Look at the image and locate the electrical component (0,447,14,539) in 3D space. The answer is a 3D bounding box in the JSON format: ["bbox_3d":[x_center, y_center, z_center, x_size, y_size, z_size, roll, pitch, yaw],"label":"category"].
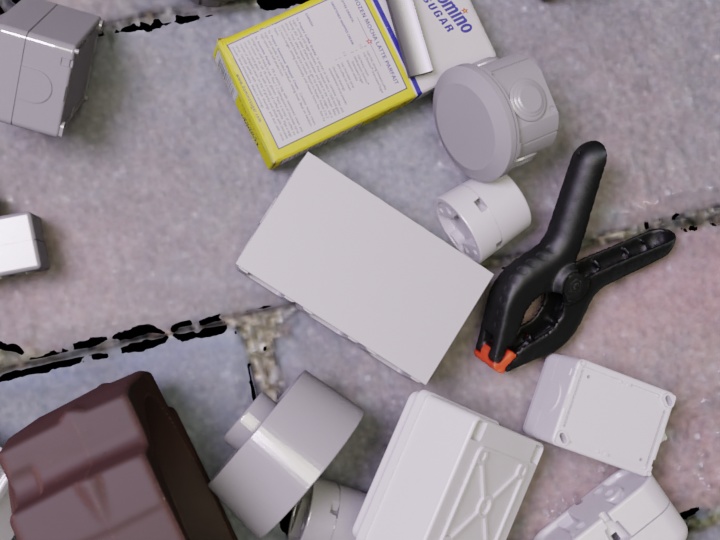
[{"bbox_3d":[-0.265,0.156,0.673,0.078,0.057,0.113,23,72,21],"label":"electrical component"}]

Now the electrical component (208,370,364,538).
[{"bbox_3d":[-0.055,0.114,0.707,0.060,0.108,0.108,40,83,0],"label":"electrical component"}]

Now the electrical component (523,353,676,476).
[{"bbox_3d":[0.173,0.104,0.767,0.096,0.061,0.061,21,85,-15],"label":"electrical component"}]

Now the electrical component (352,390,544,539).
[{"bbox_3d":[0.061,0.147,0.720,0.109,0.056,0.108,29,83,-52],"label":"electrical component"}]

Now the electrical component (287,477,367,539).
[{"bbox_3d":[-0.019,0.173,0.736,0.047,0.055,0.055,17,86,-12],"label":"electrical component"}]

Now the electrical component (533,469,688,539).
[{"bbox_3d":[0.181,0.193,0.766,0.095,0.054,0.059,-36,94,-8],"label":"electrical component"}]

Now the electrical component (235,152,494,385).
[{"bbox_3d":[0.000,0.000,0.738,0.150,0.062,0.089,33,84,-7],"label":"electrical component"}]

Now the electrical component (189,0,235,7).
[{"bbox_3d":[-0.100,-0.222,0.733,0.080,0.051,0.080,0,89,-9],"label":"electrical component"}]

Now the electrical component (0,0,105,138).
[{"bbox_3d":[-0.208,-0.136,0.697,0.061,0.096,0.061,15,116,-8],"label":"electrical component"}]

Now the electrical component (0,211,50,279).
[{"bbox_3d":[-0.256,-0.030,0.706,0.083,0.047,0.075,-11,91,-9],"label":"electrical component"}]

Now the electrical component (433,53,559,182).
[{"bbox_3d":[0.090,-0.104,0.727,0.051,0.080,0.080,-24,93,-27],"label":"electrical component"}]

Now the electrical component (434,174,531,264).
[{"bbox_3d":[0.087,-0.039,0.757,0.047,0.055,0.055,-33,94,-11],"label":"electrical component"}]
